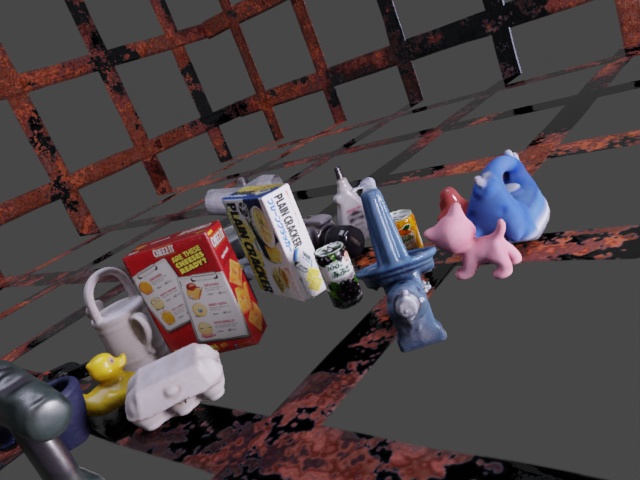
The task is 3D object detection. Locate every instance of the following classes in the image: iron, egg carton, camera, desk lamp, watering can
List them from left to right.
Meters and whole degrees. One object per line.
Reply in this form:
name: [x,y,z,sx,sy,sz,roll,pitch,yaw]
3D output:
watering can: [-0.366,0.142,1.040,0.172,0.194,0.101,-14,19,22]
egg carton: [-0.215,0.216,0.850,0.150,0.069,0.107,-25,17,-10]
desk lamp: [-0.154,-0.029,1.272,0.202,0.214,0.118,-15,19,21]
camera: [0.011,0.004,1.166,0.136,0.101,0.143,-2,26,47]
iron: [0.324,-0.086,0.996,0.118,0.141,0.259,-8,22,37]

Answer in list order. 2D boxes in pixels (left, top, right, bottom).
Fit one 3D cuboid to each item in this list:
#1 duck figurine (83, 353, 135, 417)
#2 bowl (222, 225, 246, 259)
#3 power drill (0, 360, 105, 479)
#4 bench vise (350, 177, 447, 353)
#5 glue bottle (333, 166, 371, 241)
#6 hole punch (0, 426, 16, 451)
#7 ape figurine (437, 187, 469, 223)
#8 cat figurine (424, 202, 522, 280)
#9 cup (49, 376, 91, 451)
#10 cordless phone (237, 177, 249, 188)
duck figurine: [-0.353,0.231,0.942,0.105,0.086,0.077,-32,20,-31]
bowl: [-0.240,0.026,1.443,0.167,0.075,0.167,-20,17,7]
power drill: [-0.365,0.242,0.715,0.228,0.209,0.076,-6,23,40]
bench vise: [0.112,0.025,0.781,0.121,0.220,0.207,-24,18,-9]
glue bottle: [0.063,-0.077,1.226,0.078,0.173,0.037,-26,18,-13]
hole punch: [-0.536,0.291,0.972,0.108,0.091,0.101,-9,21,36]
ape figurine: [0.253,-0.058,1.080,0.078,0.092,0.076,-25,18,-10]
cat figurine: [0.233,-0.002,0.890,0.127,0.118,0.067,-7,22,38]
cup: [-0.396,0.267,0.870,0.092,0.095,0.117,-31,20,-29]
cordless phone: [-0.160,-0.069,1.446,0.094,0.185,0.147,-30,19,-24]
